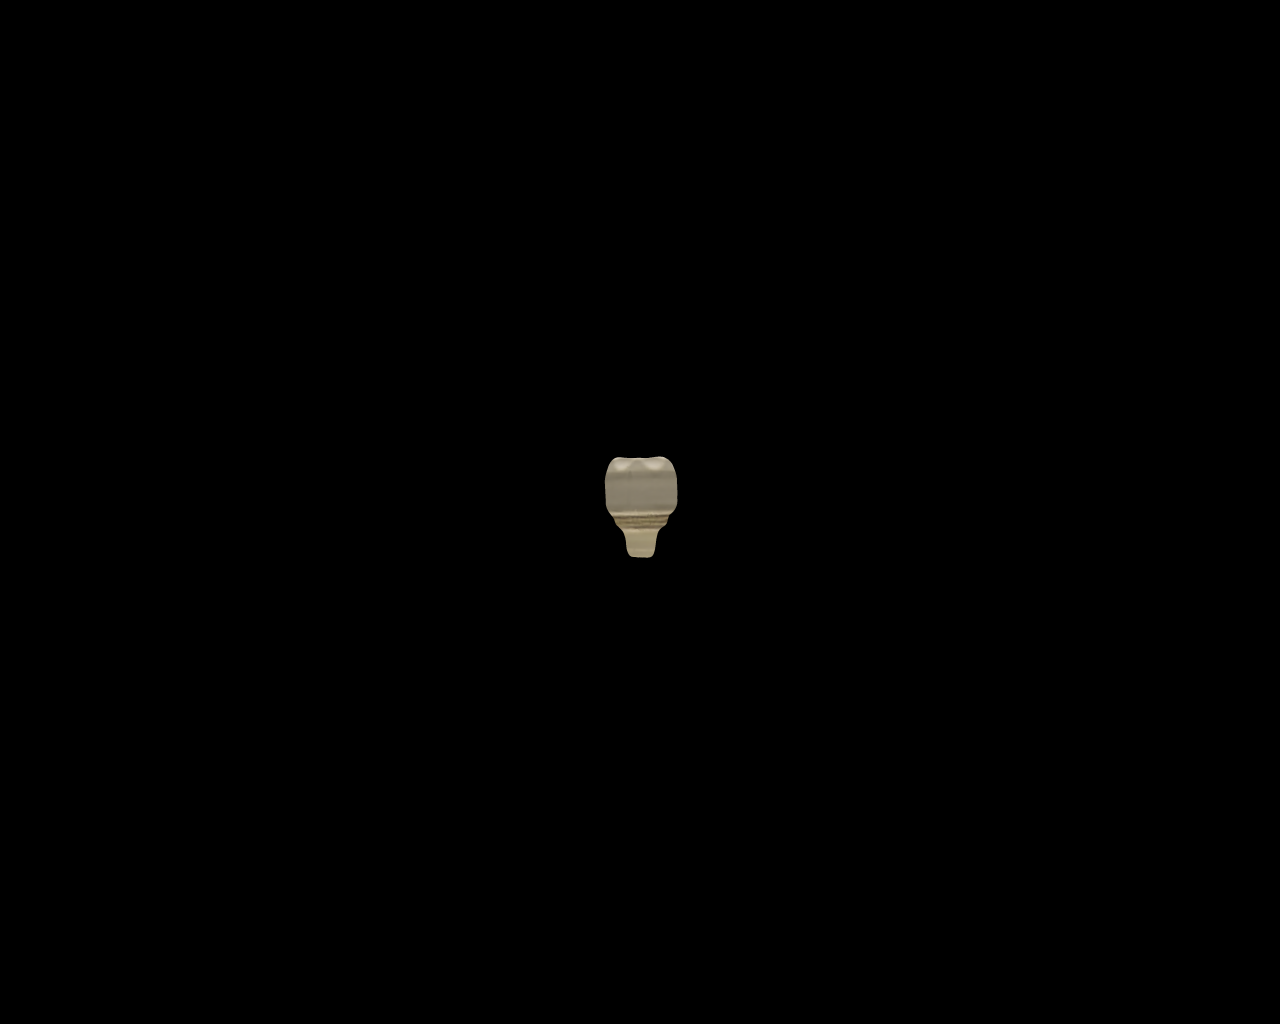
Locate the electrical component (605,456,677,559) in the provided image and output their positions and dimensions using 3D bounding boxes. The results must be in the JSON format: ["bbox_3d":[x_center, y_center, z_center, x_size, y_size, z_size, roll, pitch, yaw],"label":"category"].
[{"bbox_3d":[0.001,-0.003,0.650,0.043,0.062,0.043,0,0,0],"label":"electrical component"}]
